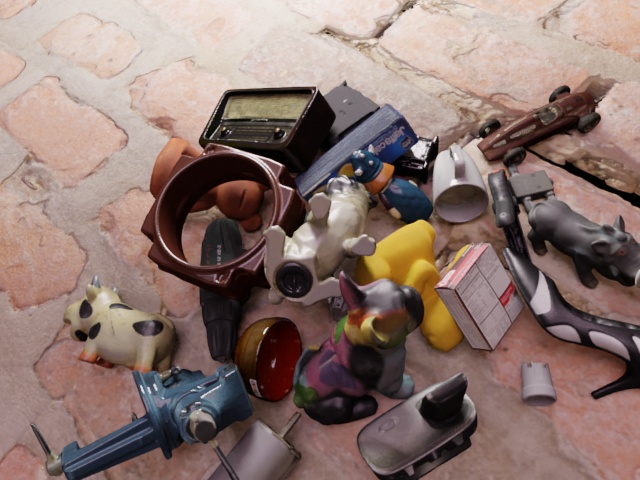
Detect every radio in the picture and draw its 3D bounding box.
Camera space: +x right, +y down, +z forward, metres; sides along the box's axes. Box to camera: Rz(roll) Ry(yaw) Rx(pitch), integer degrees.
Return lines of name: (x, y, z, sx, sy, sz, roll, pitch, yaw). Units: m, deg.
radio: (-0.098, -0.191, 0.929, 0.230, 0.073, 0.131, 10, 67, 39)

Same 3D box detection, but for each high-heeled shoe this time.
high-heeled shoe: (0.352, 0.084, 0.676, 0.145, 0.086, 0.249, -34, 77, 14)

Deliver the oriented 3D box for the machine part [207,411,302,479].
machine part: (-0.104, 0.311, 0.662, 0.079, 0.079, 0.243, 32, 71, 27)

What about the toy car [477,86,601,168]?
toy car: (0.356, -0.189, 0.879, 0.202, 0.053, 0.089, -24, 60, -4)

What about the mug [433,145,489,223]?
mug: (0.208, -0.099, 0.830, 0.081, 0.109, 0.107, -12, 44, 12)

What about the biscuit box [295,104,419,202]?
biscuit box: (0.057, -0.127, 0.863, 0.203, 0.059, 0.063, -38, 36, 9)

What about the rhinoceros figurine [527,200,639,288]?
rhinoceros figurine: (0.374, 0.005, 0.722, 0.073, 0.112, 0.191, -40, 51, -15)

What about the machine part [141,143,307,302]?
machine part: (-0.137, -0.029, 0.775, 0.202, 0.087, 0.201, 19, 74, 20)

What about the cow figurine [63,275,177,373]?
cow figurine: (-0.306, 0.130, 0.814, 0.195, 0.085, 0.127, 9, 67, 20)

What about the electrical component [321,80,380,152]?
electrical component: (0.044, -0.209, 0.958, 0.115, 0.058, 0.134, -39, 58, -9)

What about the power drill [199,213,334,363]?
power drill: (-0.085, 0.055, 0.821, 0.207, 0.085, 0.232, -22, 57, 7)

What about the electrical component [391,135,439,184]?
electrical component: (0.134, -0.145, 0.905, 0.119, 0.047, 0.075, 19, 64, 21)

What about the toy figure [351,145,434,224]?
toy figure: (0.104, -0.080, 0.823, 0.154, 0.058, 0.064, 38, 38, -11)

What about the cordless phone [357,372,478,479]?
cordless phone: (0.111, 0.211, 0.611, 0.147, 0.184, 0.089, -29, 62, -6)

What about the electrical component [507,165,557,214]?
electrical component: (0.330, -0.083, 0.837, 0.063, 0.021, 0.094, -14, 56, 4)

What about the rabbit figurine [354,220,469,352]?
rabbit figurine: (0.149, 0.068, 0.750, 0.162, 0.121, 0.173, -28, 71, -16)

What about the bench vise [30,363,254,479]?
bench vise: (-0.208, 0.229, 0.655, 0.241, 0.128, 0.224, -22, 18, -20)

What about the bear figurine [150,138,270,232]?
bear figurine: (-0.183, -0.094, 0.919, 0.196, 0.120, 0.132, 12, 15, -9)

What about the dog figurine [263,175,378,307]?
dog figurine: (0.002, -0.001, 0.743, 0.172, 0.190, 0.121, -35, 97, 14)

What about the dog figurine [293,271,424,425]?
dog figurine: (0.038, 0.131, 0.657, 0.192, 0.219, 0.109, -23, 54, -2)
